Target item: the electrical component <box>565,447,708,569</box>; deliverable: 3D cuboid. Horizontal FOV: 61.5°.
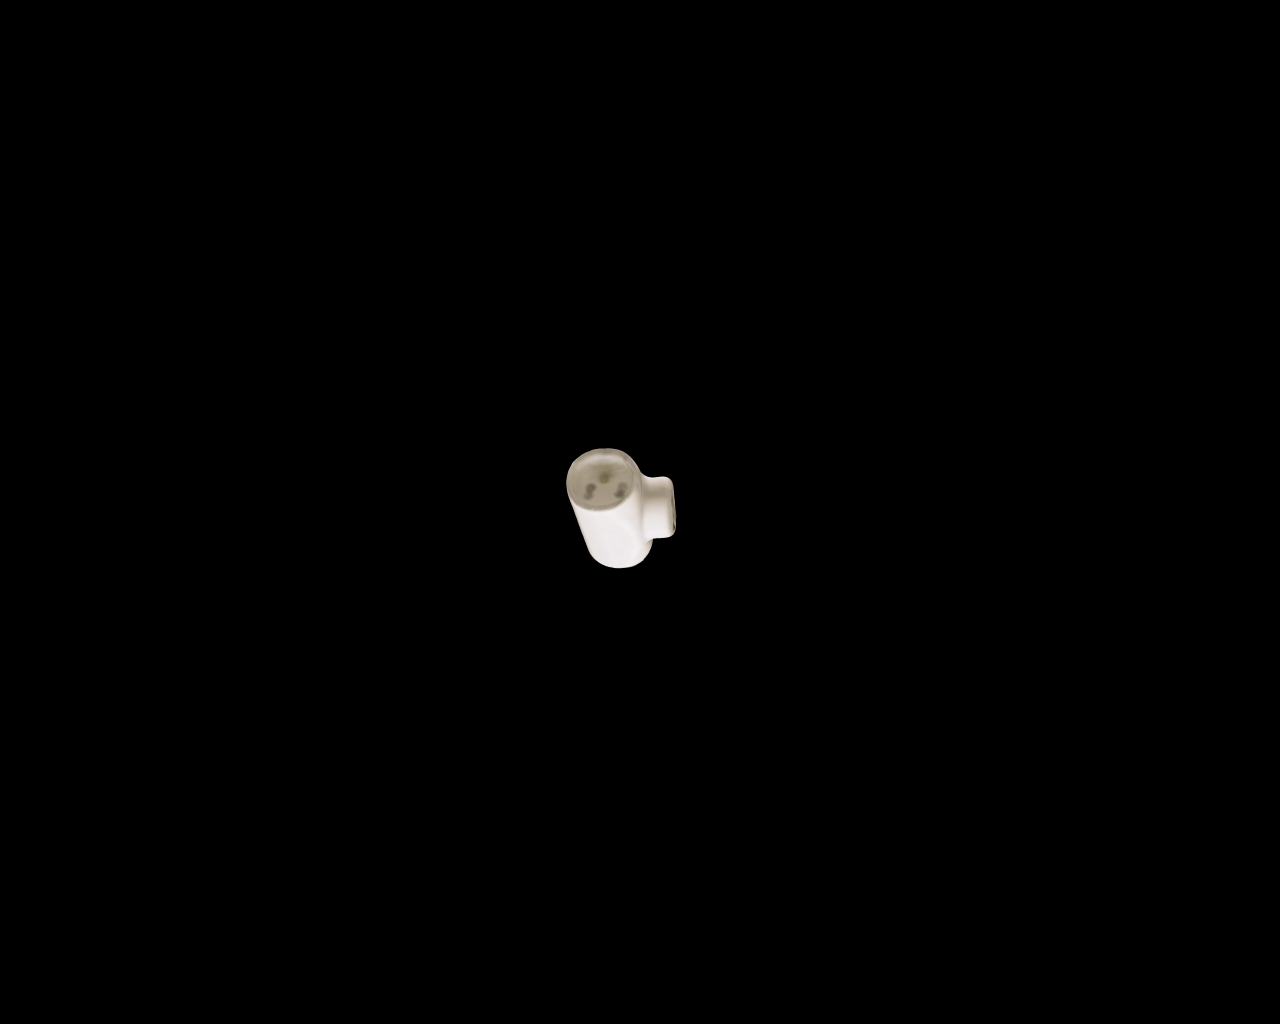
[{"bbox_3d":[0.001,-0.003,0.650,0.079,0.044,0.077,-4,-29,7],"label":"electrical component"}]
